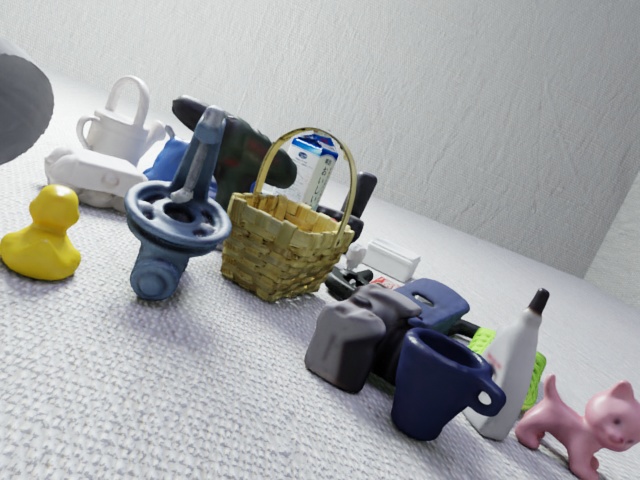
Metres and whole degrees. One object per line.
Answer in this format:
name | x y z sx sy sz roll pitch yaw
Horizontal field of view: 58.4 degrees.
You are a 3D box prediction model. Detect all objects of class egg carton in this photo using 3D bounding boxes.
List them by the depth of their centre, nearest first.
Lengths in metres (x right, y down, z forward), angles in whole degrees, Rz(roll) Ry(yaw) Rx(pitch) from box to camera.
egg carton | -0.341 -0.092 0.882 0.151 0.069 0.107 13 14 -40

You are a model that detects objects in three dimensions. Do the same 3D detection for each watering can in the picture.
watering can | -0.362 -0.205 1.051 0.101 0.194 0.173 24 11 7

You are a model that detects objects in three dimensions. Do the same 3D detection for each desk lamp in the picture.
desk lamp | -0.367 -0.111 0.534 0.202 0.213 0.118 27 12 23

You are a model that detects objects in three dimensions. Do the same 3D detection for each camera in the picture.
camera | 0.079 0.116 0.640 0.136 0.101 0.144 28 12 26

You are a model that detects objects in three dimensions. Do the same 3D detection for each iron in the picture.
iron | -0.192 -0.105 1.050 0.259 0.141 0.118 19 11 -18

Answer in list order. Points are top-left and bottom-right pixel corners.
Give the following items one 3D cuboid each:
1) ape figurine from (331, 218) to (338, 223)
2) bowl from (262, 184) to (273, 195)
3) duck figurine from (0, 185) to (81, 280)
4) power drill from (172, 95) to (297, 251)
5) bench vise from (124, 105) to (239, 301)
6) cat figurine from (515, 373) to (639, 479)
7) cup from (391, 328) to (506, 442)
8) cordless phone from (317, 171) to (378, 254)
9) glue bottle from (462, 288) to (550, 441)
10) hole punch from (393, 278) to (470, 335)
ape figurine | 0.010 0.004 1.066 0.076 0.092 0.078 23 11 0
bowl | -0.148 -0.092 1.254 0.167 0.075 0.167 22 11 -4
duck figurine | -0.277 -0.013 0.587 0.078 0.086 0.104 18 12 -24
power drill | -0.153 -0.094 0.899 0.230 0.208 0.075 14 14 -37
bench vise | -0.167 -0.059 0.673 0.122 0.220 0.206 16 13 -30
cat figurine | 0.304 0.200 0.644 0.127 0.118 0.067 27 12 23
cup | 0.118 0.153 0.556 0.092 0.095 0.117 13 15 -42
cordless phone | 0.039 -0.078 1.272 0.148 0.185 0.094 19 12 -20
glue bottle | 0.214 0.132 0.643 0.037 0.173 0.078 19 11 -19
hole punch | 0.154 0.108 0.855 0.101 0.091 0.108 12 15 -45
